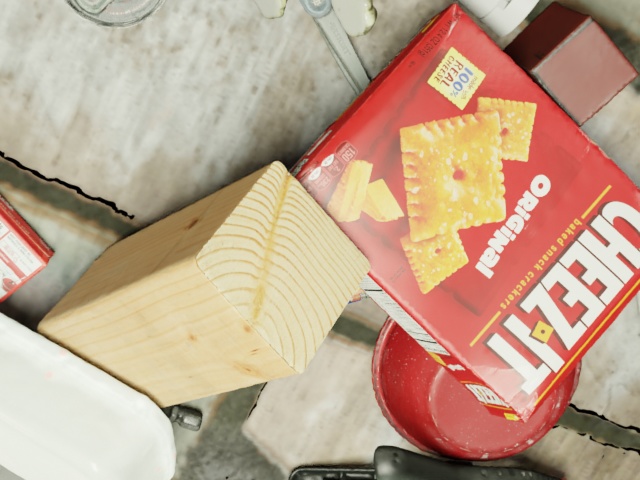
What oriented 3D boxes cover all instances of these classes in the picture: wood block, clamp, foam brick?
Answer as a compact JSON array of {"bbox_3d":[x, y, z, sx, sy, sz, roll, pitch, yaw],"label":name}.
[{"bbox_3d":[-0.080,0.038,0.669,0.090,0.090,0.207,48,142,-16],"label":"wood block"},{"bbox_3d":[0.096,0.178,0.774,0.209,0.165,0.036,8,71,-14],"label":"clamp"},{"bbox_3d":[0.162,-0.117,0.703,0.053,0.078,0.051,-43,108,10],"label":"foam brick"}]

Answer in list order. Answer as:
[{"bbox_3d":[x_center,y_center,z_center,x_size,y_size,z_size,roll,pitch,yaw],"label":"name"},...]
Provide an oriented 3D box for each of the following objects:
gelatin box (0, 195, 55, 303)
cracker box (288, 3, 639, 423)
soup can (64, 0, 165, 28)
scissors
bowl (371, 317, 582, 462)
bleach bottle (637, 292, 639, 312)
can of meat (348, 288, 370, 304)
[{"bbox_3d":[-0.242,0.012,0.742,0.089,0.030,0.073,-38,105,8],"label":"gelatin box"},{"bbox_3d":[0.099,-0.015,0.682,0.213,0.072,0.164,44,82,-6],"label":"cracker box"},{"bbox_3d":[-0.121,-0.169,0.653,0.068,0.102,0.068,-1,108,-4],"label":"soup can"},{"bbox_3d":[0.007,-0.177,0.705,0.096,0.016,0.201,-44,106,10],"label":"scissors"},{"bbox_3d":[0.121,0.104,0.784,0.162,0.055,0.162,-1,109,-4],"label":"bowl"},{"bbox_3d":[0.289,0.062,0.779,0.102,0.068,0.251,-17,106,0],"label":"bleach bottle"},{"bbox_3d":[-0.005,0.001,0.742,0.084,0.057,0.102,-15,109,-2],"label":"can of meat"}]
